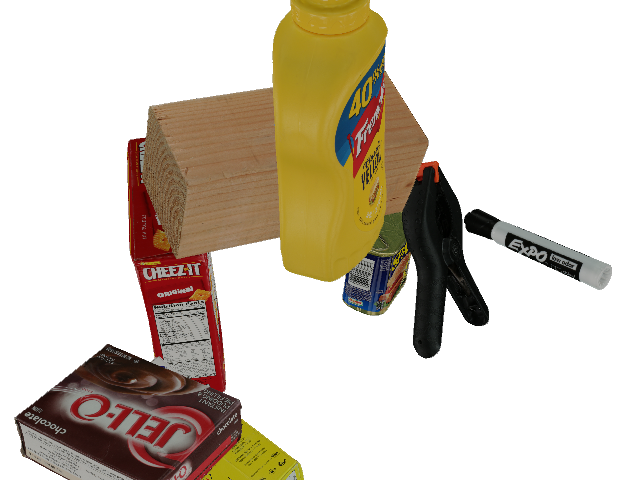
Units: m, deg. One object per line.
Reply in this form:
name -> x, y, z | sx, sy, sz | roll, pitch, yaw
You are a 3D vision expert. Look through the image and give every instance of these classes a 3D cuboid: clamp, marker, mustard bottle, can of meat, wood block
clamp -> 0.102, 0.019, 0.954 | 0.039, 0.171, 0.120 | -11, 14, 30
marker -> 0.153, 0.004, 0.769 | 0.121, 0.020, 0.020 | 27, 18, 39
mustard bottle -> 0.006, -0.073, 0.596 | 0.058, 0.192, 0.096 | 16, 48, 17
can of meat -> 0.065, 0.022, 1.173 | 0.057, 0.084, 0.102 | 19, 33, 17
wood block -> -0.030, -0.064, 0.865 | 0.205, 0.091, 0.090 | -12, -35, -23

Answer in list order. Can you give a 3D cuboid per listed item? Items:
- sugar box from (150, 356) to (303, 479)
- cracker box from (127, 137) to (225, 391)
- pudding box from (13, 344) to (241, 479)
sugar box -> -0.089, 0.182, 0.915 | 0.176, 0.093, 0.048 | 28, 52, 31
cracker box -> -0.143, 0.028, 1.052 | 0.072, 0.164, 0.214 | -8, -43, -5
pudding box -> -0.120, 0.119, 0.674 | 0.114, 0.039, 0.089 | 17, 34, 26
